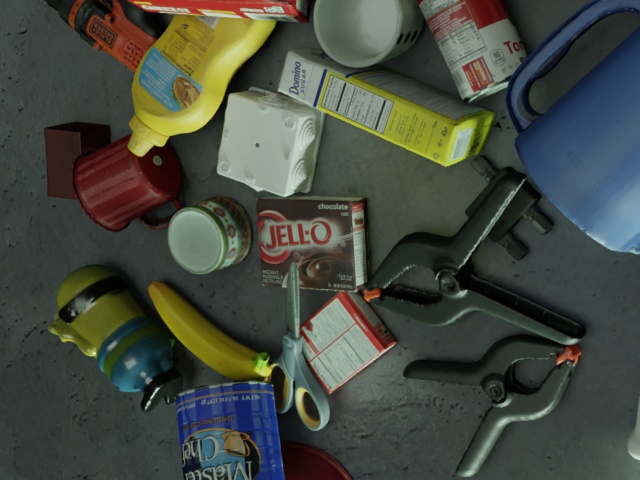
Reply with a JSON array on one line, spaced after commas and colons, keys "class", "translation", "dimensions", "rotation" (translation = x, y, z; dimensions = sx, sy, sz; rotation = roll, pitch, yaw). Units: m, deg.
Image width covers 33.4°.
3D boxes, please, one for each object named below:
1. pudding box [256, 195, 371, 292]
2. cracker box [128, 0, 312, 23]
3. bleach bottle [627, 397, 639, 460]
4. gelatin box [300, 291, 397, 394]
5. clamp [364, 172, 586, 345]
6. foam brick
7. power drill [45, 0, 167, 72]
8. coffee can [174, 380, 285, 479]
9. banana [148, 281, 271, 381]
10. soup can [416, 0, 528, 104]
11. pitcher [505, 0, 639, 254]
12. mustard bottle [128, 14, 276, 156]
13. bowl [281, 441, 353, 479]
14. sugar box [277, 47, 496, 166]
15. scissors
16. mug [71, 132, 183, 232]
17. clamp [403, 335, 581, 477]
[{"class": "pudding box", "translation": [-0.007, 0.001, 1.057], "dimensions": [0.114, 0.039, 0.090], "rotation": [2, 102, 29]}, {"class": "cracker box", "translation": [-0.082, -0.311, 0.960], "dimensions": [0.164, 0.072, 0.214], "rotation": [7, 91, 14]}, {"class": "bleach bottle", "translation": [0.318, 0.063, 0.877], "dimensions": [0.103, 0.068, 0.251], "rotation": [8, 103, 28]}, {"class": "gelatin box", "translation": [0.022, 0.100, 1.070], "dimensions": [0.089, 0.030, 0.073], "rotation": [-43, 80, 33]}, {"class": "clamp", "translation": [0.134, 0.040, 0.978], "dimensions": [0.210, 0.036, 0.164], "rotation": [-21, 101, 41]}, {"class": "foam brick", "translation": [-0.265, -0.087, 1.174], "dimensions": [0.053, 0.051, 0.078], "rotation": [9, 106, 26]}, {"class": "power drill", "translation": [-0.201, -0.284, 1.089], "dimensions": [0.184, 0.057, 0.188], "rotation": [37, 120, 13]}, {"class": "coffee can", "translation": [-0.089, 0.221, 1.073], "dimensions": [0.103, 0.102, 0.140], "rotation": [-19, 70, 31]}, {"class": "banana", "translation": [-0.111, 0.104, 1.129], "dimensions": [0.198, 0.037, 0.070], "rotation": [26, 131, 39]}, {"class": "soup can", "translation": [0.133, -0.177, 0.918], "dimensions": [0.069, 0.068, 0.102], "rotation": [-24, 90, 31]}, {"class": "pitcher", "translation": [0.270, -0.121, 0.823], "dimensions": [0.149, 0.145, 0.243], "rotation": [28, 119, -28]}, {"class": "mustard bottle", "translation": [-0.130, -0.164, 1.047], "dimensions": [0.096, 0.058, 0.192], "rotation": [41, 102, 25]}, {"class": "bowl", "translation": [-0.031, 0.299, 1.134], "dimensions": [0.162, 0.055, 0.162], "rotation": [8, 106, 28]}, {"class": "sugar box", "translation": [0.059, -0.123, 0.959], "dimensions": [0.176, 0.093, 0.048], "rotation": [24, 112, 23]}, {"class": "scissors", "translation": [-0.015, 0.117, 1.064], "dimensions": [0.096, 0.016, 0.202], "rotation": [40, 138, 22]}, {"class": "mug", "translation": [-0.193, -0.057, 1.127], "dimensions": [0.082, 0.093, 0.117], "rotation": [-23, 121, 27]}, {"class": "clamp", "translation": [0.169, 0.149, 0.994], "dimensions": [0.172, 0.039, 0.120], "rotation": [-23, 90, 32]}]
